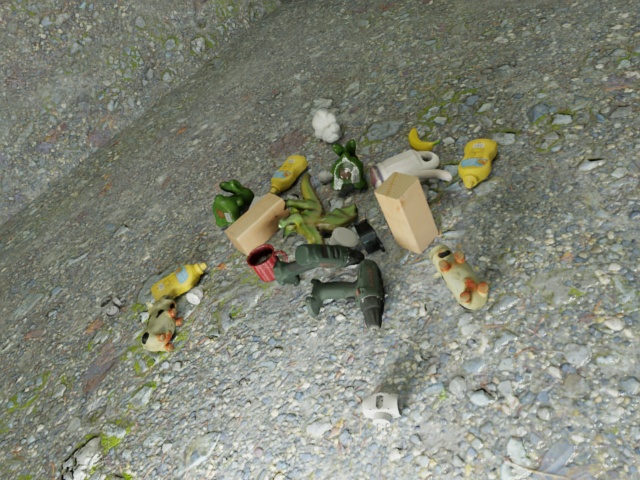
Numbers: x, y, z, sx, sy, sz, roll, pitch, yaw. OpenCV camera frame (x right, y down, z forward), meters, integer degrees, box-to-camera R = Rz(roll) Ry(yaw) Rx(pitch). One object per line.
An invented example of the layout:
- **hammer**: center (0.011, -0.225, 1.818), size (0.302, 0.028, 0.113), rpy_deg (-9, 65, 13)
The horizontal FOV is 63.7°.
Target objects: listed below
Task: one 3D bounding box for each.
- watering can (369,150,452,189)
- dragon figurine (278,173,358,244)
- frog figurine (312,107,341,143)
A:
- **watering can**: center (0.269, -0.206, 1.589), size (0.224, 0.102, 0.353), rpy_deg (-23, 20, 5)
- **dragon figurine**: center (0.005, -0.084, 1.669), size (0.243, 0.119, 0.420), rpy_deg (6, 48, 14)
- **frog figurine**: center (0.024, -0.446, 2.042), size (0.135, 0.122, 0.163), rpy_deg (-39, 32, 46)
